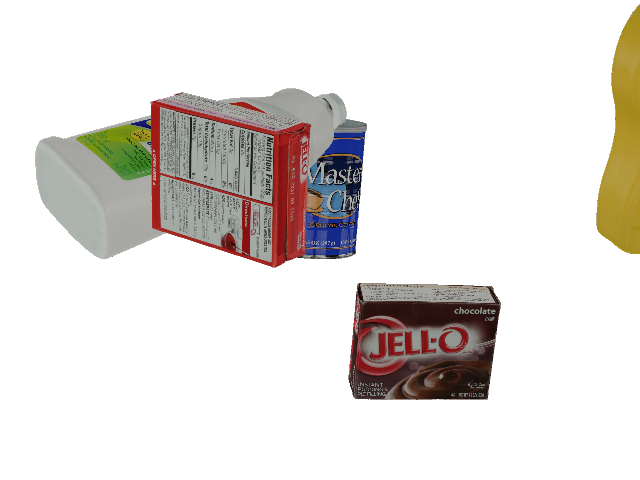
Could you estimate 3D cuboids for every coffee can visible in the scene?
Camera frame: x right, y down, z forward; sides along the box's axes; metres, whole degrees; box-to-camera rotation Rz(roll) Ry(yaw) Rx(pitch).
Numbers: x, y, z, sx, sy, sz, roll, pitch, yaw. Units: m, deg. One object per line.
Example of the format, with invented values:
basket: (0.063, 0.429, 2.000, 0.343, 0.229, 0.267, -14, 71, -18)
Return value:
coffee can: (-0.007, -0.059, 1.145, 0.103, 0.140, 0.103, 4, 11, -1)

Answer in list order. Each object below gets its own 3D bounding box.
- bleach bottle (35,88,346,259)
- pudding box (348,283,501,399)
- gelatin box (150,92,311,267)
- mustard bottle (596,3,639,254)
bleach bottle: (-0.087, -0.071, 0.836, 0.250, 0.068, 0.103, -25, 50, -33)
pudding box: (0.082, 0.081, 0.855, 0.113, 0.090, 0.039, 0, 27, -6)
gelatin box: (-0.048, -0.033, 0.562, 0.089, 0.073, 0.030, 16, 26, 31)
mustard bottle: (0.215, -0.089, 0.620, 0.096, 0.192, 0.058, -11, 29, -15)
